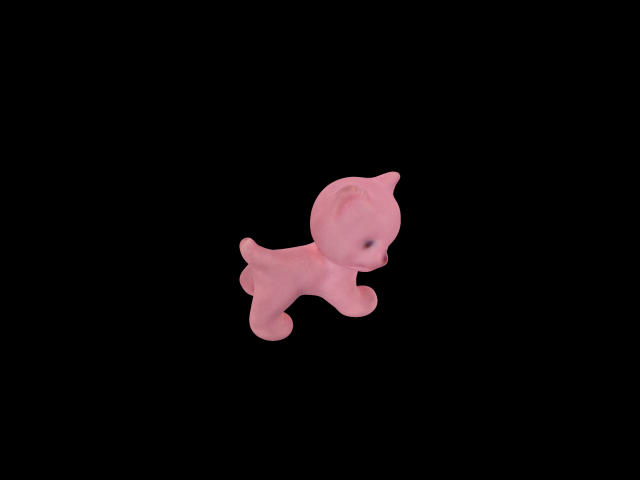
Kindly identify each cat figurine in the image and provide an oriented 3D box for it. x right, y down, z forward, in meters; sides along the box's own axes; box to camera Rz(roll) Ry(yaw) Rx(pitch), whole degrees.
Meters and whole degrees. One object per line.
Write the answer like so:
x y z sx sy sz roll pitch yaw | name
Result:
0.004 0.001 0.400 0.128 0.118 0.067 -16 50 -13 | cat figurine
